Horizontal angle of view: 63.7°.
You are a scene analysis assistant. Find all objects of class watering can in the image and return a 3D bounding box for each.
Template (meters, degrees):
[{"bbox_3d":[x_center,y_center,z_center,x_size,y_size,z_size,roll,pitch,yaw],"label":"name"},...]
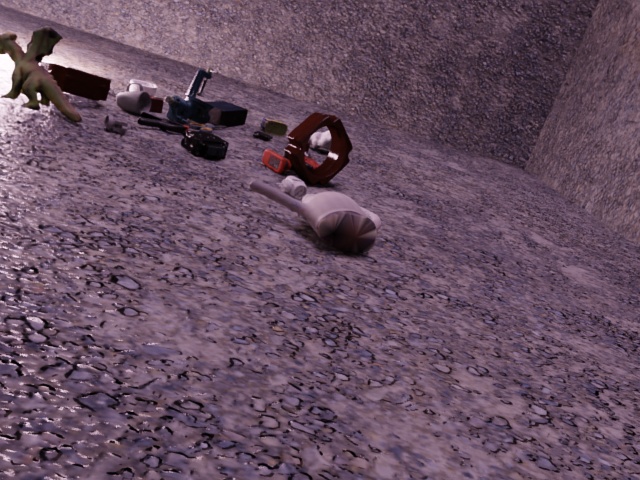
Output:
[{"bbox_3d":[0.004,-0.064,1.264,0.347,0.102,0.228,11,21,-20],"label":"watering can"}]

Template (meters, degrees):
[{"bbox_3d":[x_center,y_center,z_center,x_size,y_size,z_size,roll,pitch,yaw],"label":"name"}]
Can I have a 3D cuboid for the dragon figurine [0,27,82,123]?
[{"bbox_3d":[-0.844,-0.522,1.556,0.412,0.240,0.123,22,14,17],"label":"dragon figurine"}]

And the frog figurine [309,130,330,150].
[{"bbox_3d":[0.026,-0.433,2.208,0.160,0.120,0.140,31,40,3],"label":"frog figurine"}]
